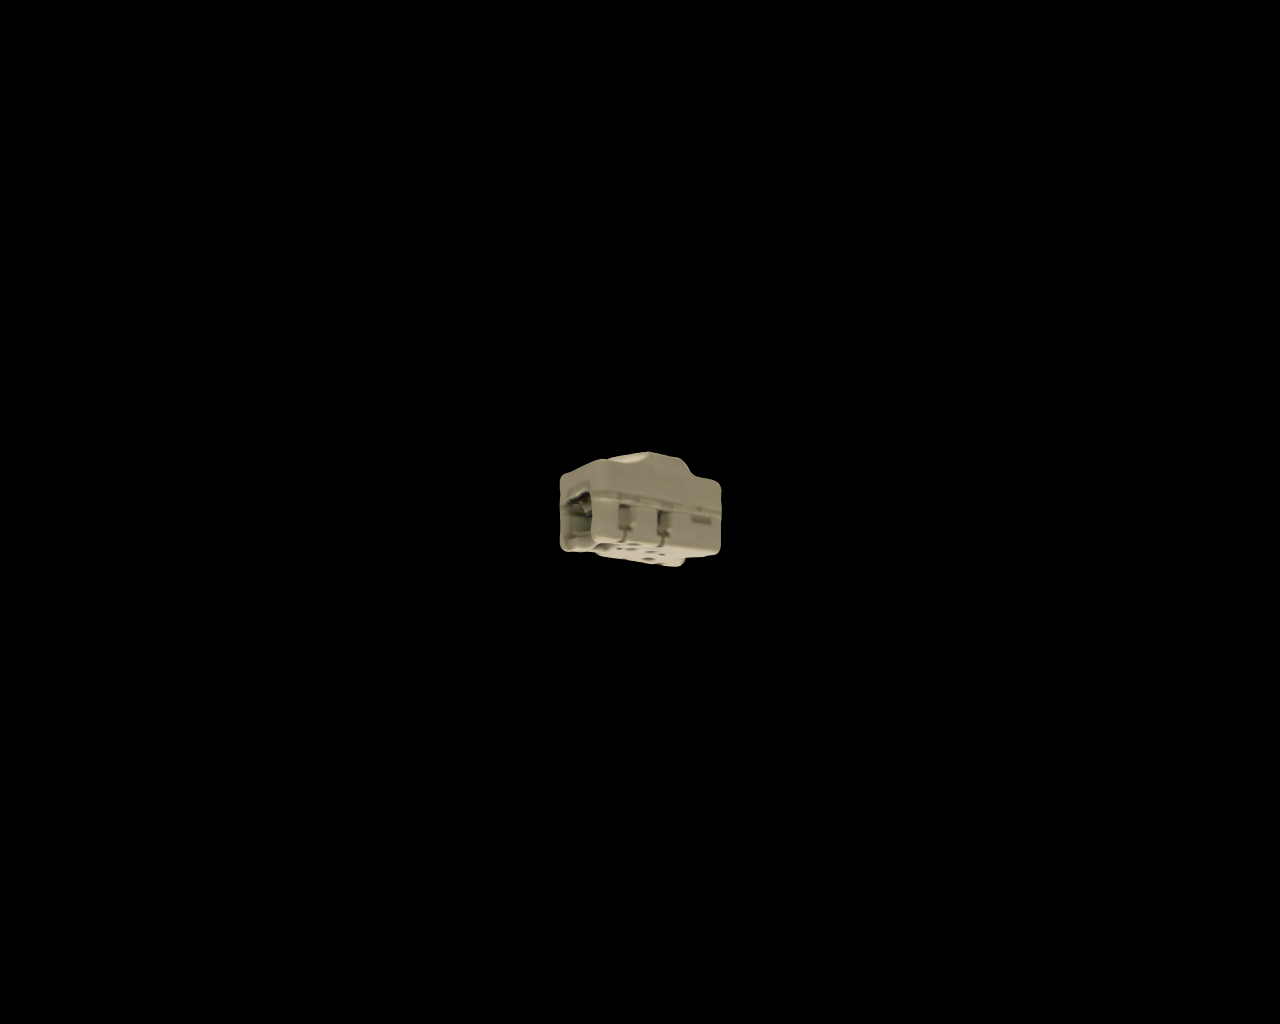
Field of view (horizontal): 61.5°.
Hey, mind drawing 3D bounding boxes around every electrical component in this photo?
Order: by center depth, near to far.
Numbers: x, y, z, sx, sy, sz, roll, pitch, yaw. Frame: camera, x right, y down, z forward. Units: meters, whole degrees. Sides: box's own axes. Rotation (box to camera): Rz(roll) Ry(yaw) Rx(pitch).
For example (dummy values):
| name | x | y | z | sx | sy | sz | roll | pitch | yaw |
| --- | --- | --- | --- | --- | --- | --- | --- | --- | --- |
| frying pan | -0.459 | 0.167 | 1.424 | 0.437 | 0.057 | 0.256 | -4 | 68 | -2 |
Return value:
| name | x | y | z | sx | sy | sz | roll | pitch | yaw |
| --- | --- | --- | --- | --- | --- | --- | --- | --- | --- |
| electrical component | 0.001 | -0.003 | 0.650 | 0.089 | 0.056 | 0.050 | 10 | -18 | -33 |
